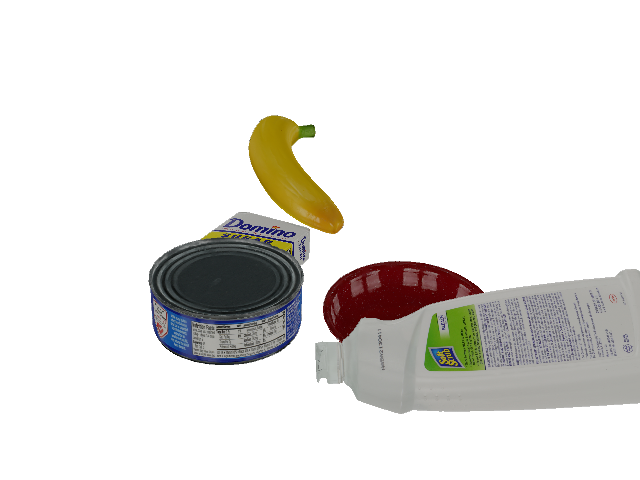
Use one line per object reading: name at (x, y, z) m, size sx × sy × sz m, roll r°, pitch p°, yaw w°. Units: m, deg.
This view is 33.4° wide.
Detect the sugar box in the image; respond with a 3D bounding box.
sugar box at (-0.090, 0.025, 1.128) m, size 0.093 × 0.048 × 0.176 m, roll 14°, pitch 31°, yaw 22°

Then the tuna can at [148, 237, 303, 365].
tuna can at (-0.052, 0.033, 0.598) m, size 0.086 × 0.034 × 0.086 m, roll 1°, pitch 29°, yaw -1°

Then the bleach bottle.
bleach bottle at (0.121, 0.078, 0.798) m, size 0.251 × 0.102 × 0.068 m, roll -3°, pitch -42°, yaw -1°

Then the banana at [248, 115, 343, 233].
banana at (-0.026, -0.066, 0.921) m, size 0.069 × 0.037 × 0.198 m, roll 1°, pitch 31°, yaw -9°

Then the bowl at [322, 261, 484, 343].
bowl at (0.082, 0.086, 1.014) m, size 0.162 × 0.055 × 0.162 m, roll 1°, pitch 34°, yaw -1°
